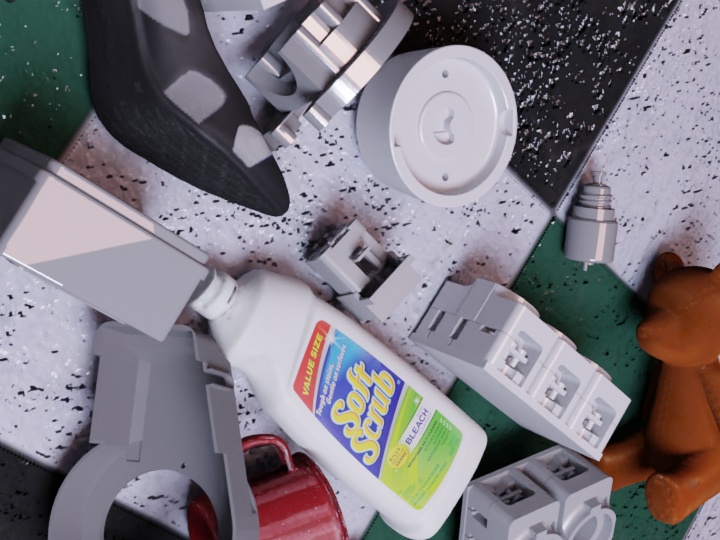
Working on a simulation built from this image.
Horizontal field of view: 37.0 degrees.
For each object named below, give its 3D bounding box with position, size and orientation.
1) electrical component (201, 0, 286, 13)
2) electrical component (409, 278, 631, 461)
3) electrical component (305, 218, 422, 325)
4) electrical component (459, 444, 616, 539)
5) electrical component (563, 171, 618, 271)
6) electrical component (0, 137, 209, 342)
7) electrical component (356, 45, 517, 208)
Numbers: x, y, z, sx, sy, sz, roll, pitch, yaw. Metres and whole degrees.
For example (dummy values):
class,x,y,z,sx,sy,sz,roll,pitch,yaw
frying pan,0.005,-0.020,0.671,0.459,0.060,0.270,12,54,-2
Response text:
class,x,y,z,sx,sy,sz,roll,pitch,yaw
electrical component,-0.028,-0.212,0.648,0.150,0.089,0.061,-31,116,-25
electrical component,0.125,0.072,0.813,0.150,0.089,0.061,39,78,-33
electrical component,0.000,0.000,0.727,0.064,0.081,0.042,46,73,-9
electrical component,0.135,0.242,0.850,0.105,0.060,0.186,-15,122,-30
electrical component,0.186,-0.040,0.859,0.040,0.040,0.078,-1,101,-34
electrical component,-0.155,-0.018,0.595,0.109,0.109,0.056,34,84,-34
electrical component,0.048,-0.100,0.741,0.108,0.060,0.108,-8,105,-32
